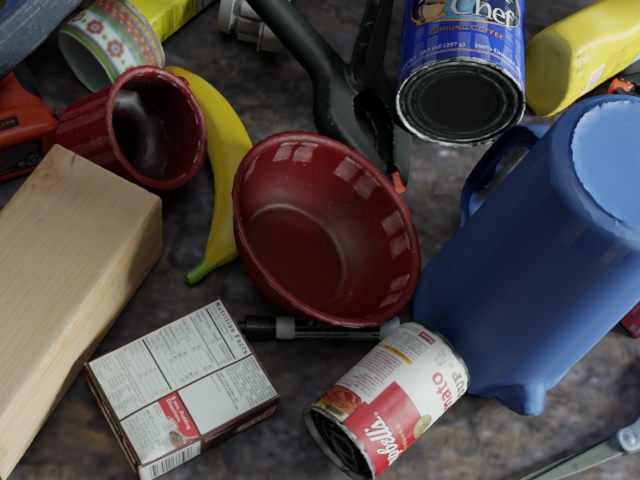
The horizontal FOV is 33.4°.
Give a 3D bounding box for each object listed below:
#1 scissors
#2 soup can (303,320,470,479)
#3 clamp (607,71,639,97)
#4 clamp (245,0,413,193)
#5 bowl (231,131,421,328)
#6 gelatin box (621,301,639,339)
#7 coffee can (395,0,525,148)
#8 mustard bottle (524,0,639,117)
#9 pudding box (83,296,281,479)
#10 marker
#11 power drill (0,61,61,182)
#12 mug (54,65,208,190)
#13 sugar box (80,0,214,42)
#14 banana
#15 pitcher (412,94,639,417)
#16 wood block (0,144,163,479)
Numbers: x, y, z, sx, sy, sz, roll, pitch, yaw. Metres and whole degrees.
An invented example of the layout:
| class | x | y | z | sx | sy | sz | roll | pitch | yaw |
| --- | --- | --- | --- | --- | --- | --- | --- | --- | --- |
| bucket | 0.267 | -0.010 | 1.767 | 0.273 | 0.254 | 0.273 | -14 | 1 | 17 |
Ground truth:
| class | x | y | z | sx | sy | sz | roll | pitch | yaw |
| --- | --- | --- | --- | --- | --- | --- | --- | --- | --- |
| scissors | 0.228 | 0.130 | 0.790 | 0.201 | 0.016 | 0.096 | -4 | 61 | -9 |
| soup can | 0.047 | 0.112 | 0.749 | 0.102 | 0.068 | 0.068 | -39 | 72 | -24 |
| clamp | 0.336 | -0.115 | 0.922 | 0.171 | 0.039 | 0.120 | 24 | 59 | 7 |
| clamp | 0.017 | -0.130 | 0.866 | 0.164 | 0.036 | 0.210 | 2 | 68 | -38 |
| bowl | -0.005 | 0.001 | 0.791 | 0.161 | 0.055 | 0.162 | 18 | 53 | -26 |
| gelatin box | 0.276 | 0.030 | 0.817 | 0.089 | 0.073 | 0.030 | -34 | 71 | -22 |
| coffee can | 0.117 | -0.162 | 0.877 | 0.103 | 0.103 | 0.140 | 9 | 55 | -2 |
| mustard bottle | 0.259 | -0.180 | 0.915 | 0.191 | 0.096 | 0.058 | -31 | 69 | -21 |
| pudding box | -0.097 | 0.104 | 0.754 | 0.113 | 0.039 | 0.090 | -25 | 67 | -20 |
| marker | -0.001 | 0.066 | 0.796 | 0.121 | 0.020 | 0.020 | 1 | 62 | -6 |
| power drill | -0.294 | -0.129 | 0.845 | 0.184 | 0.057 | 0.188 | -19 | 66 | -16 |
| mug | -0.141 | -0.085 | 0.811 | 0.093 | 0.082 | 0.117 | 50 | 49 | -26 |
| sugar box | -0.125 | -0.246 | 0.934 | 0.093 | 0.048 | 0.176 | 36 | 65 | 14 |
| banana | -0.083 | -0.061 | 0.844 | 0.069 | 0.037 | 0.198 | -5 | 62 | -11 |
| pitcher | 0.156 | 0.000 | 0.722 | 0.149 | 0.243 | 0.144 | 37 | 61 | 6 |
| wood block | -0.202 | 0.049 | 0.742 | 0.091 | 0.090 | 0.206 | 27 | 62 | 8 |
